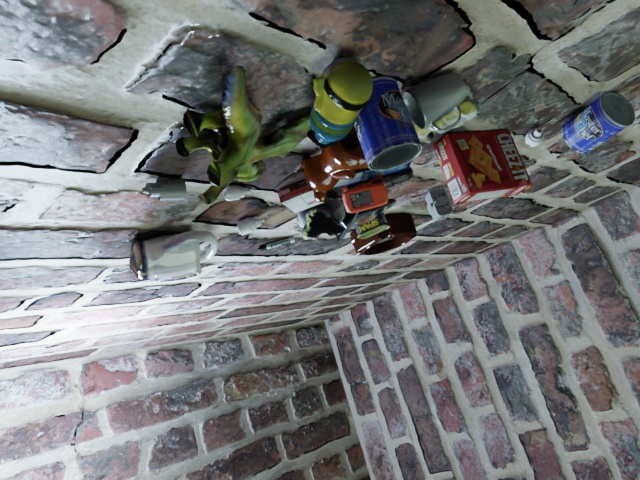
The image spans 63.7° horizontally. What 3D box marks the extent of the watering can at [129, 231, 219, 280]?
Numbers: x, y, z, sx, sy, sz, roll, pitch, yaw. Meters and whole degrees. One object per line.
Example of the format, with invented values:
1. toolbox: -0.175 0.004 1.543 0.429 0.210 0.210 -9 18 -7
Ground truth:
1. watering can: -0.390 0.054 1.374 0.225 0.105 0.342 -9 163 -22

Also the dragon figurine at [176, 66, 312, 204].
1. dragon figurine: -0.111 -0.190 0.912 0.246 0.123 0.404 -28 174 -33

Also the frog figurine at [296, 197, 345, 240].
1. frog figurine: 0.004 -0.072 1.428 0.136 0.121 0.162 -29 -163 13
